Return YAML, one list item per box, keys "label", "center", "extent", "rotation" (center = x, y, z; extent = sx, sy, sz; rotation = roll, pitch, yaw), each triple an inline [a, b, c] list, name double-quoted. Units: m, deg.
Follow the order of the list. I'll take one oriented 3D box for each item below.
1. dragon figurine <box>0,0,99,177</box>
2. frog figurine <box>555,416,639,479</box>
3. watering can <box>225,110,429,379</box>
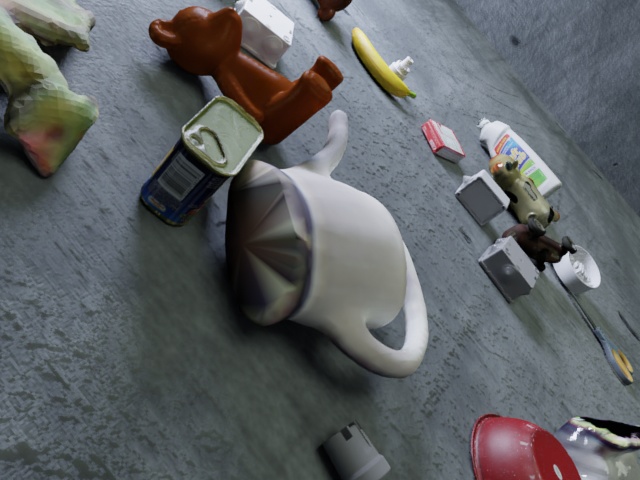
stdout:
- label: "dragon figurine"
  center: [-0.302, -0.234, 0.422]
  extent: [0.415, 0.121, 0.242]
  rotation: [62, 18, 15]
- label: "frog figurine"
  center: [0.347, 0.307, 0.629]
  extent: [0.137, 0.123, 0.160]
  rotation: [15, 83, -58]
- label: "watering can"
  center: [0.002, -0.027, 0.530]
  extent: [0.223, 0.102, 0.355]
  rotation: [12, 49, -42]
